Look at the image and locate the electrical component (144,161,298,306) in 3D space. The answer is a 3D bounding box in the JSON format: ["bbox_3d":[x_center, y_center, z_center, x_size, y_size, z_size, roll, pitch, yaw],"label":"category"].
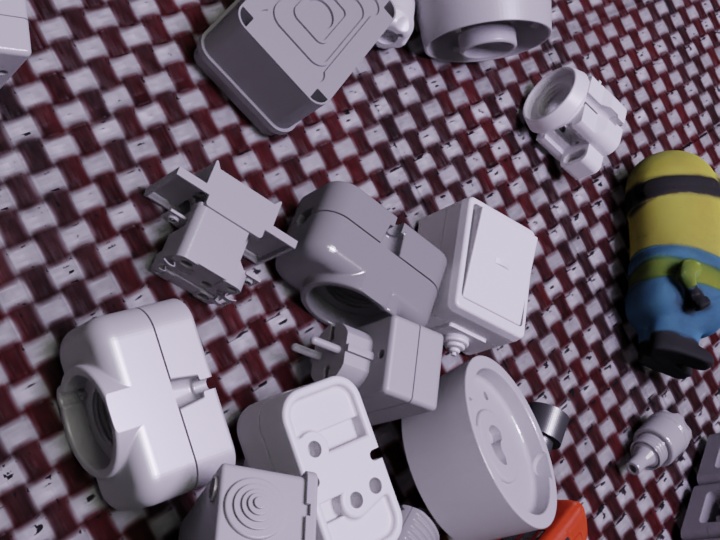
[{"bbox_3d":[-0.082,-0.018,0.599,0.081,0.042,0.063,33,59,-25],"label":"electrical component"}]

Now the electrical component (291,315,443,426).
[{"bbox_3d":[-0.003,0.054,0.621,0.077,0.066,0.047,24,61,-31],"label":"electrical component"}]

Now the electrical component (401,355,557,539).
[{"bbox_3d":[0.067,0.113,0.651,0.108,0.060,0.108,45,30,-35],"label":"electrical component"}]

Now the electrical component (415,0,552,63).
[{"bbox_3d":[0.086,-0.185,0.757,0.099,0.099,0.064,-1,82,-39],"label":"electrical component"}]

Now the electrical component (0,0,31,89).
[{"bbox_3d":[-0.201,-0.101,0.529,0.066,0.047,0.076,0,75,-39],"label":"electrical component"}]

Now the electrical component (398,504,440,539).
[{"bbox_3d":[0.020,0.171,0.613,0.043,0.043,0.081,46,52,-17],"label":"electrical component"}]

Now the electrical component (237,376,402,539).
[{"bbox_3d":[-0.025,0.112,0.587,0.054,0.059,0.095,-17,85,-41],"label":"electrical component"}]

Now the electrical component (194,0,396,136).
[{"bbox_3d":[-0.040,-0.147,0.667,0.078,0.057,0.113,46,52,-17],"label":"electrical component"}]

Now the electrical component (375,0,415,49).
[{"bbox_3d":[0.021,-0.185,0.745,0.035,0.035,0.061,24,59,-30],"label":"electrical component"}]

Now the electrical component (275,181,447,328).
[{"bbox_3d":[0.000,0.000,0.650,0.095,0.054,0.059,36,55,-24],"label":"electrical component"}]

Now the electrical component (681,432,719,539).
[{"bbox_3d":[0.289,0.203,0.804,0.089,0.062,0.150,44,53,-18],"label":"electrical component"}]

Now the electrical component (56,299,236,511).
[{"bbox_3d":[-0.110,0.068,0.538,0.059,0.054,0.095,-14,84,-41],"label":"electrical component"}]

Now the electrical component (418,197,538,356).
[{"bbox_3d":[0.073,0.010,0.700,0.062,0.061,0.096,26,60,-29],"label":"electrical component"}]

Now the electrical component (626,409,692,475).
[{"bbox_3d":[0.216,0.130,0.790,0.061,0.035,0.035,-32,95,-38],"label":"electrical component"}]

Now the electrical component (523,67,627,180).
[{"bbox_3d":[0.162,-0.117,0.818,0.057,0.058,0.078,37,55,-27],"label":"electrical component"}]

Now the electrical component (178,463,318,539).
[{"bbox_3d":[-0.059,0.149,0.514,0.048,0.099,0.099,14,53,-17],"label":"electrical component"}]
